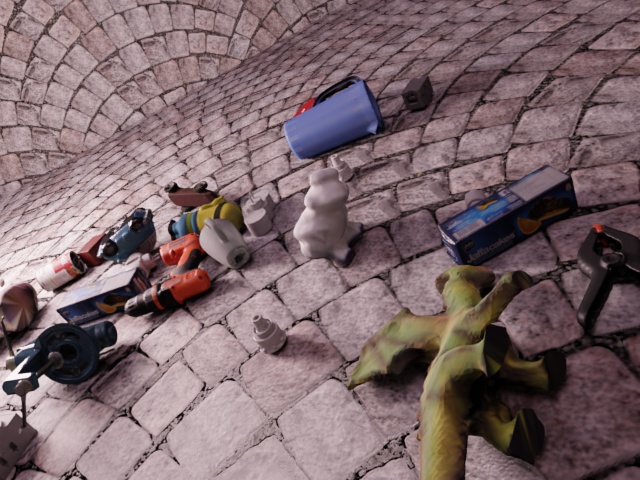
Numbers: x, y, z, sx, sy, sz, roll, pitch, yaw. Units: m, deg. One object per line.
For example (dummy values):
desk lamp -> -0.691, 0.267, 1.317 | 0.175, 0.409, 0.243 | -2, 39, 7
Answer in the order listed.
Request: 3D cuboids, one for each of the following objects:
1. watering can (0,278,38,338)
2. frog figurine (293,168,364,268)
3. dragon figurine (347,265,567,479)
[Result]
watering can -> -0.815, 0.169, 1.294 | 0.224, 0.102, 0.355 | -22, 31, 9
frog figurine -> 0.003, -0.046, 0.920 | 0.123, 0.157, 0.139 | 7, 44, 48
dragon figurine -> 0.129, 0.159, 0.601 | 0.241, 0.121, 0.417 | -16, 26, 53
